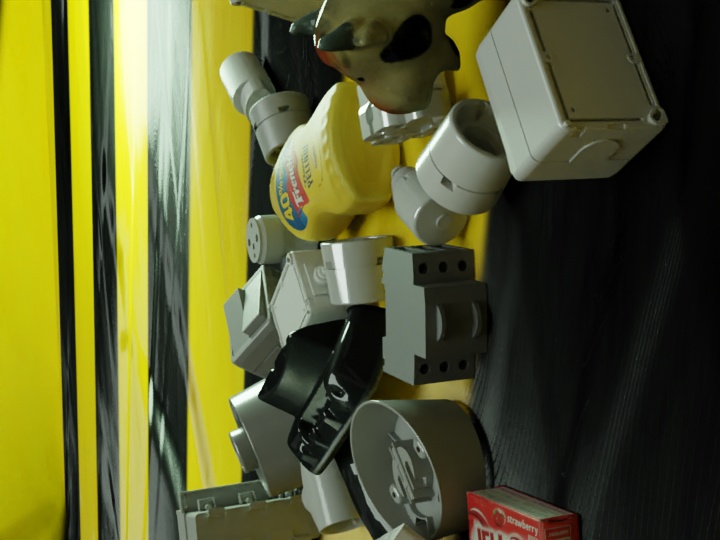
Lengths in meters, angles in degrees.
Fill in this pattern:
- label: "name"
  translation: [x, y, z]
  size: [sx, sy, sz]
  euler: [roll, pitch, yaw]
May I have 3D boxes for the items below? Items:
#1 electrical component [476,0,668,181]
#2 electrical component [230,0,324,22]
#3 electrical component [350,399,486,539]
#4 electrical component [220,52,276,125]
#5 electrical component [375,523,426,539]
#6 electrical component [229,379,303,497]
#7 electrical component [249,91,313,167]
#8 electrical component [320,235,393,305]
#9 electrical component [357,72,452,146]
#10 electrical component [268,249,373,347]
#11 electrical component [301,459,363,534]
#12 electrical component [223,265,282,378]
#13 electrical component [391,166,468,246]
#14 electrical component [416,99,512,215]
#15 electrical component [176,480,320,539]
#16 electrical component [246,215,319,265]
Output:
- label: "electrical component"
  translation: [0.102, -0.097, 0.547]
  size: [0.061, 0.062, 0.096]
  euler: [128, 133, -58]
- label: "electrical component"
  translation: [-0.054, -0.240, 0.858]
  size: [0.062, 0.096, 0.061]
  euler: [-13, 80, 37]
- label: "electrical component"
  translation: [0.040, 0.134, 0.729]
  size: [0.099, 0.064, 0.099]
  euler: [175, 90, -67]
- label: "electrical component"
  translation: [-0.105, -0.173, 1.045]
  size: [0.081, 0.043, 0.043]
  euler: [-118, 32, -43]
- label: "electrical component"
  translation: [0.009, 0.228, 0.727]
  size: [0.062, 0.089, 0.150]
  euler: [37, 160, 5]
- label: "electrical component"
  translation: [-0.086, 0.157, 0.994]
  size: [0.108, 0.060, 0.108]
  euler: [158, 90, -78]
- label: "electrical component"
  translation: [-0.065, -0.123, 0.947]
  size: [0.055, 0.055, 0.047]
  euler: [128, 130, -58]
- label: "electrical component"
  translation: [0.000, 0.000, 0.816]
  size: [0.055, 0.055, 0.047]
  euler: [-176, 78, -67]
- label: "electrical component"
  translation: [0.028, -0.121, 0.723]
  size: [0.078, 0.058, 0.057]
  euler: [161, 101, -67]
- label: "electrical component"
  translation: [-0.030, 0.026, 0.879]
  size: [0.096, 0.061, 0.061]
  euler: [116, 143, -50]
- label: "electrical component"
  translation: [-0.028, 0.189, 0.925]
  size: [0.079, 0.043, 0.077]
  euler: [121, 139, -55]
- label: "electrical component"
  translation: [-0.083, 0.043, 0.969]
  size: [0.061, 0.061, 0.096]
  euler: [-47, 32, 25]
- label: "electrical component"
  translation: [0.042, -0.048, 0.724]
  size: [0.078, 0.040, 0.040]
  euler: [-126, 39, -52]
- label: "electrical component"
  translation: [0.068, -0.069, 0.644]
  size: [0.047, 0.055, 0.055]
  euler: [-60, 40, 47]
- label: "electrical component"
  translation: [-0.104, 0.241, 1.015]
  size: [0.063, 0.121, 0.078]
  euler: [-23, 73, 63]
- label: "electrical component"
  translation: [-0.071, -0.028, 0.973]
  size: [0.045, 0.055, 0.045]
  euler: [176, 90, -67]
